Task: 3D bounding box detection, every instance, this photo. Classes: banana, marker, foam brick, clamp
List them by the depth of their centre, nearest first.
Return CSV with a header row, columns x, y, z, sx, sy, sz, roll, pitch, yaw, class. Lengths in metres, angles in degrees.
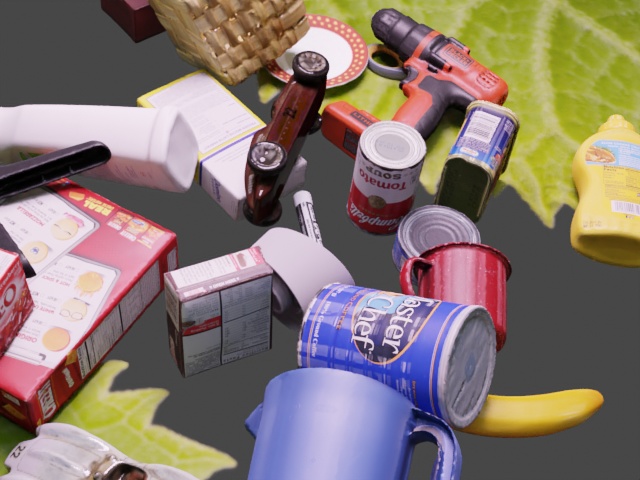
x,y,z,sx,sy,sz,roll,pitch,yaw,class
0.157,0.146,0.956,0.198,0.037,0.069,10,51,3,banana
-0.310,-0.032,0.967,0.210,0.036,0.164,2,46,14,clamp
-0.007,0.001,1.068,0.020,0.020,0.121,-6,52,-11,marker
-0.216,-0.280,1.254,0.052,0.051,0.078,-30,60,-27,foam brick

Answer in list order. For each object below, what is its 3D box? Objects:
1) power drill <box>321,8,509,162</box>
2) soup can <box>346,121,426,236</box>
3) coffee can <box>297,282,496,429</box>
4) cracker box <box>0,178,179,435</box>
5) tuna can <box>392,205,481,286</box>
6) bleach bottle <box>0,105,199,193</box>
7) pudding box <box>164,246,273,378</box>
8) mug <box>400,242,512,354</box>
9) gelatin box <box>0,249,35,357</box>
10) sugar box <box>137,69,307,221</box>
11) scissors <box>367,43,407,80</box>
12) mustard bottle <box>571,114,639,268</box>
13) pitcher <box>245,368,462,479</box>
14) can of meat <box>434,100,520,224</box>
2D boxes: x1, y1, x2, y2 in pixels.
x,y,z,sx,sy,sz,roll,pitch,yaw,class
0.088,-0.165,1.173,0.184,0.057,0.187,37,63,20,power drill
0.066,-0.061,1.073,0.068,0.102,0.068,3,51,-4,soup can
0.066,0.096,0.911,0.141,0.103,0.102,8,47,31,coffee can
-0.255,0.049,0.972,0.164,0.072,0.213,26,54,17,cracker box
0.117,0.007,1.066,0.086,0.034,0.086,3,51,-3,tuna can
-0.253,-0.100,1.062,0.251,0.102,0.068,8,72,12,bleach bottle
-0.088,0.065,0.948,0.090,0.113,0.039,-17,51,-20,pudding box
0.122,0.056,0.985,0.117,0.093,0.081,27,50,-28,mug
-0.271,0.062,0.867,0.030,0.073,0.089,18,53,13,gelatin box
-0.105,-0.103,1.127,0.093,0.048,0.176,-31,63,-28,sugar box
0.121,-0.178,1.229,0.096,0.016,0.202,-16,54,-16,scissors
0.315,-0.061,1.126,0.096,0.058,0.191,10,51,2,mustard bottle
0.005,0.229,0.813,0.145,0.149,0.242,25,53,-15,pitcher
0.159,-0.077,1.096,0.057,0.102,0.083,22,54,11,can of meat
